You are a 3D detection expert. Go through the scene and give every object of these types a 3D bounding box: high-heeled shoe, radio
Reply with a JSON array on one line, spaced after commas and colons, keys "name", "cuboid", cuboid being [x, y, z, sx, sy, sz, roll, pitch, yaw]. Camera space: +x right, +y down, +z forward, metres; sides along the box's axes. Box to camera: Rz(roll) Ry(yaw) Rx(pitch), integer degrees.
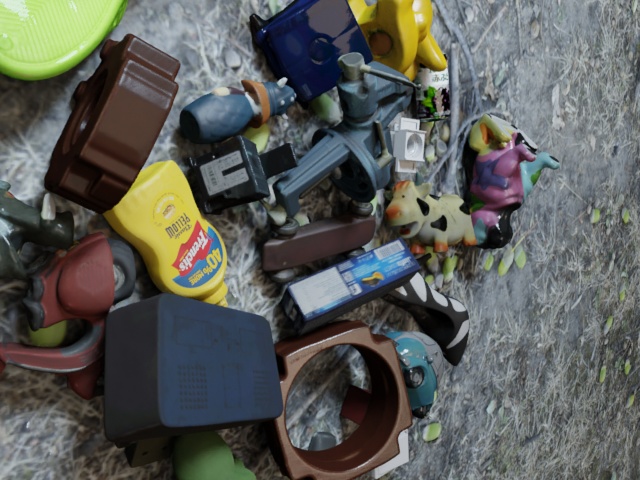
[{"name": "high-heeled shoe", "cuboid": [0.170, 0.135, 0.900, 0.145, 0.086, 0.248, -31, 107, -35]}, {"name": "radio", "cuboid": [-0.129, 0.141, 0.593, 0.229, 0.073, 0.131, 31, 44, -62]}]

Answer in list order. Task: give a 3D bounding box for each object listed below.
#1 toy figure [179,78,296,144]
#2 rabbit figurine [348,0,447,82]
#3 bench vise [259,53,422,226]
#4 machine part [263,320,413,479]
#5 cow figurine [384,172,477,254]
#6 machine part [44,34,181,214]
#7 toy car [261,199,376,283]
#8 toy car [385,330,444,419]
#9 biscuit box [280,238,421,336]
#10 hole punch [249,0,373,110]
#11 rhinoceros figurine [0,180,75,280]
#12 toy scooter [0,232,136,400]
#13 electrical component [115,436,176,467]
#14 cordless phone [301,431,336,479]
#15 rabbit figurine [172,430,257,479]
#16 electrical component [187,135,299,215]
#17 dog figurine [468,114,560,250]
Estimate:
[{"name": "toy figure", "cuboid": [-0.096, -0.162, 0.656, 0.154, 0.064, 0.058, -31, 77, -36]}, {"name": "rabbit figurine", "cuboid": [0.123, -0.306, 0.778, 0.162, 0.122, 0.173, 52, 46, -24]}, {"name": "bench vise", "cuboid": [0.022, -0.113, 0.695, 0.240, 0.129, 0.223, -41, 157, -16]}, {"name": "machine part", "cuboid": [0.018, 0.226, 0.758, 0.201, 0.087, 0.200, -16, 95, -21]}, {"name": "cow figurine", "cuboid": [0.176, -0.041, 0.873, 0.195, 0.086, 0.127, -5, 86, -45]}, {"name": "machine part", "cuboid": [-0.201, -0.110, 0.511, 0.056, 0.180, 0.179, 27, 80, -35]}, {"name": "toy car", "cuboid": [-0.002, -0.002, 0.761, 0.202, 0.053, 0.089, -16, 127, -35]}, {"name": "toy car", "cuboid": [0.155, 0.206, 0.878, 0.103, 0.109, 0.161, -37, 122, -18]}, {"name": "biscuit box", "cuboid": [0.046, 0.064, 0.772, 0.203, 0.062, 0.059, -21, 67, -26]}, {"name": "hole punch", "cuboid": [-0.006, -0.251, 0.698, 0.116, 0.092, 0.142, -46, 126, -20]}, {"name": "rhinoceros figurine", "cuboid": [-0.322, -0.009, 0.474, 0.190, 0.073, 0.112, 8, 66, -22]}, {"name": "toy scooter", "cuboid": [-0.264, 0.082, 0.550, 0.135, 0.075, 0.183, -1, 102, -38]}, {"name": "electrical component", "cuboid": [-0.199, 0.226, 0.646, 0.102, 0.045, 0.078, -7, 130, -35]}, {"name": "cordless phone", "cuboid": [-0.033, 0.374, 0.791, 0.146, 0.089, 0.184, 26, 69, -38]}, {"name": "rabbit figurine", "cuboid": [-0.130, 0.305, 0.636, 0.121, 0.159, 0.170, -25, 119, -24]}, {"name": "electrical component", "cuboid": [-0.087, -0.080, 0.630, 0.047, 0.119, 0.074, 2, 72, -76]}, {"name": "dog figurine", "cuboid": [0.299, -0.091, 0.966, 0.108, 0.192, 0.219, 7, 127, -42]}]
